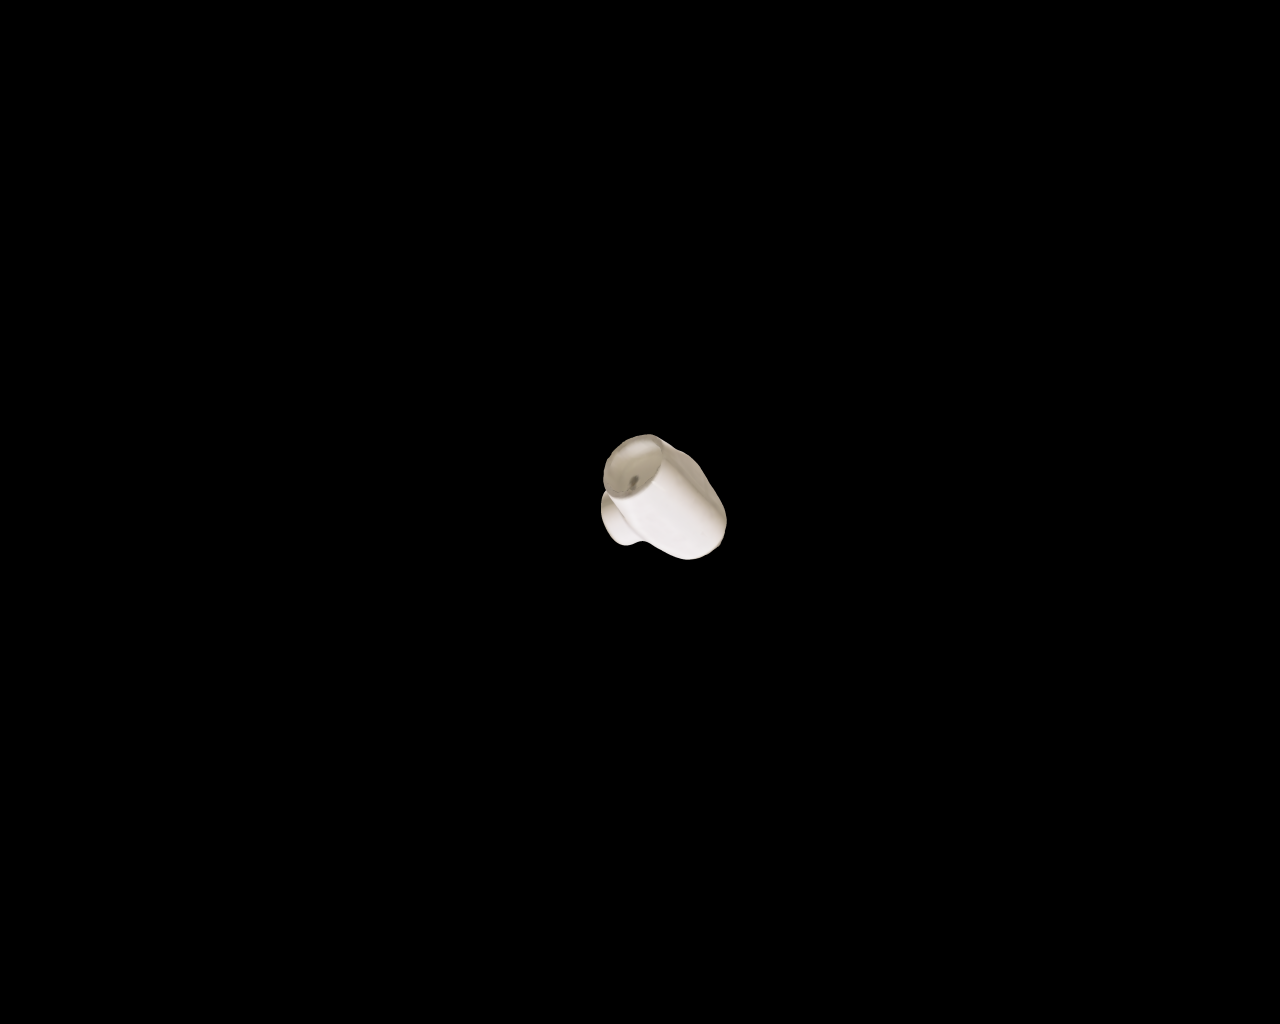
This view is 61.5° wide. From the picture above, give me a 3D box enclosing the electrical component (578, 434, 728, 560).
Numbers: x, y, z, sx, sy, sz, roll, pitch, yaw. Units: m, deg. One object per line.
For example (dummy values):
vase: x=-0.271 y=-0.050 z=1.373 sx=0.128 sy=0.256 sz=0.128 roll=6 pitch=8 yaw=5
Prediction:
electrical component: x=0.001 y=-0.003 z=0.650 sx=0.079 sy=0.044 sz=0.077 roll=-20 pitch=-40 yaw=25
